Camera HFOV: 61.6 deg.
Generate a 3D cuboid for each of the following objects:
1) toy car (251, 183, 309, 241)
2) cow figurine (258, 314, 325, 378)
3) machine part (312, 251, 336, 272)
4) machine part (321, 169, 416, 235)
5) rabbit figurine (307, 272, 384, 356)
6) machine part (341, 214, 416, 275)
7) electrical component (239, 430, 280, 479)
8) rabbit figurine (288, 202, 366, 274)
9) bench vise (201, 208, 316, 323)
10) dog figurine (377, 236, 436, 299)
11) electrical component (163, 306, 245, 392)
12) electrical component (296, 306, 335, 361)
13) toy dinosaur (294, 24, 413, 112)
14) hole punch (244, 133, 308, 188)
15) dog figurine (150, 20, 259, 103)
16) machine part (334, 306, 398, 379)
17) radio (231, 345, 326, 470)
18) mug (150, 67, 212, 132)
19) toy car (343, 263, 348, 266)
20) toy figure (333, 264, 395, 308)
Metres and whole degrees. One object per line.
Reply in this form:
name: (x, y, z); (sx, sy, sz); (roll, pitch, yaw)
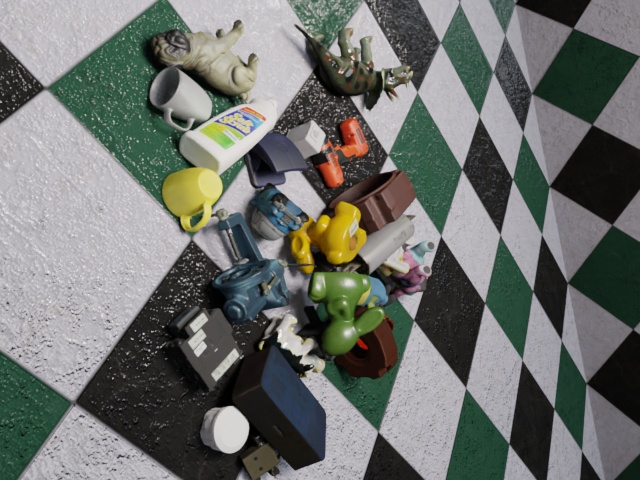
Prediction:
toy car: (-0.093, -0.047, 1.135); (0.109, 0.162, 0.103); (40, 94, -22)
cow figurine: (-0.056, 0.242, 1.135); (0.167, 0.068, 0.098); (53, 51, -22)
machine part: (0.011, 0.045, 1.264); (0.139, 0.084, 0.039); (-32, 144, -54)
machine part: (0.118, -0.088, 1.323); (0.201, 0.201, 0.087); (-46, 112, -44)
rabbit figurine: (0.050, 0.159, 1.139); (0.159, 0.121, 0.170); (2, 77, -5)
machine part: (0.145, 0.008, 1.276); (0.243, 0.079, 0.079); (-37, 110, -26)
electrical component: (-0.114, 0.420, 1.042); (0.078, 0.045, 0.102); (-35, 106, -19)
rabbit figurine: (-0.002, -0.004, 1.201); (0.162, 0.173, 0.121); (-59, 151, -21)
bench vise: (-0.138, 0.042, 1.059); (0.223, 0.129, 0.240); (-40, 114, -50)
dog figurine: (0.208, 0.081, 1.424); (0.192, 0.219, 0.108); (13, 61, -6)
electrical component: (-0.213, 0.189, 0.976); (0.115, 0.058, 0.134); (-45, 114, -47)
electrical component: (-0.009, 0.208, 1.193); (0.048, 0.075, 0.119); (-40, 114, -47)
toy dinosaur: (0.078, -0.453, 1.450); (0.405, 0.131, 0.192); (-9, 87, -44)
hole punch: (-0.101, -0.184, 1.186); (0.142, 0.092, 0.115); (-17, 89, -46)
dog figurine: (-0.234, -0.343, 1.081); (0.190, 0.121, 0.172); (-32, 102, -34)
machine part: (0.092, 0.238, 1.235); (0.056, 0.179, 0.179); (-31, 104, -46)
radio: (-0.072, 0.327, 1.058); (0.229, 0.073, 0.131); (57, 18, -24)
mug: (-0.258, -0.258, 1.028); (0.107, 0.081, 0.109); (23, 59, -54)
toy car: (0.111, 0.020, 1.398); (0.073, 0.056, 0.202); (51, 47, -28)
toy figure: (0.093, 0.125, 1.300); (0.180, 0.082, 0.089); (21, 98, -30)
